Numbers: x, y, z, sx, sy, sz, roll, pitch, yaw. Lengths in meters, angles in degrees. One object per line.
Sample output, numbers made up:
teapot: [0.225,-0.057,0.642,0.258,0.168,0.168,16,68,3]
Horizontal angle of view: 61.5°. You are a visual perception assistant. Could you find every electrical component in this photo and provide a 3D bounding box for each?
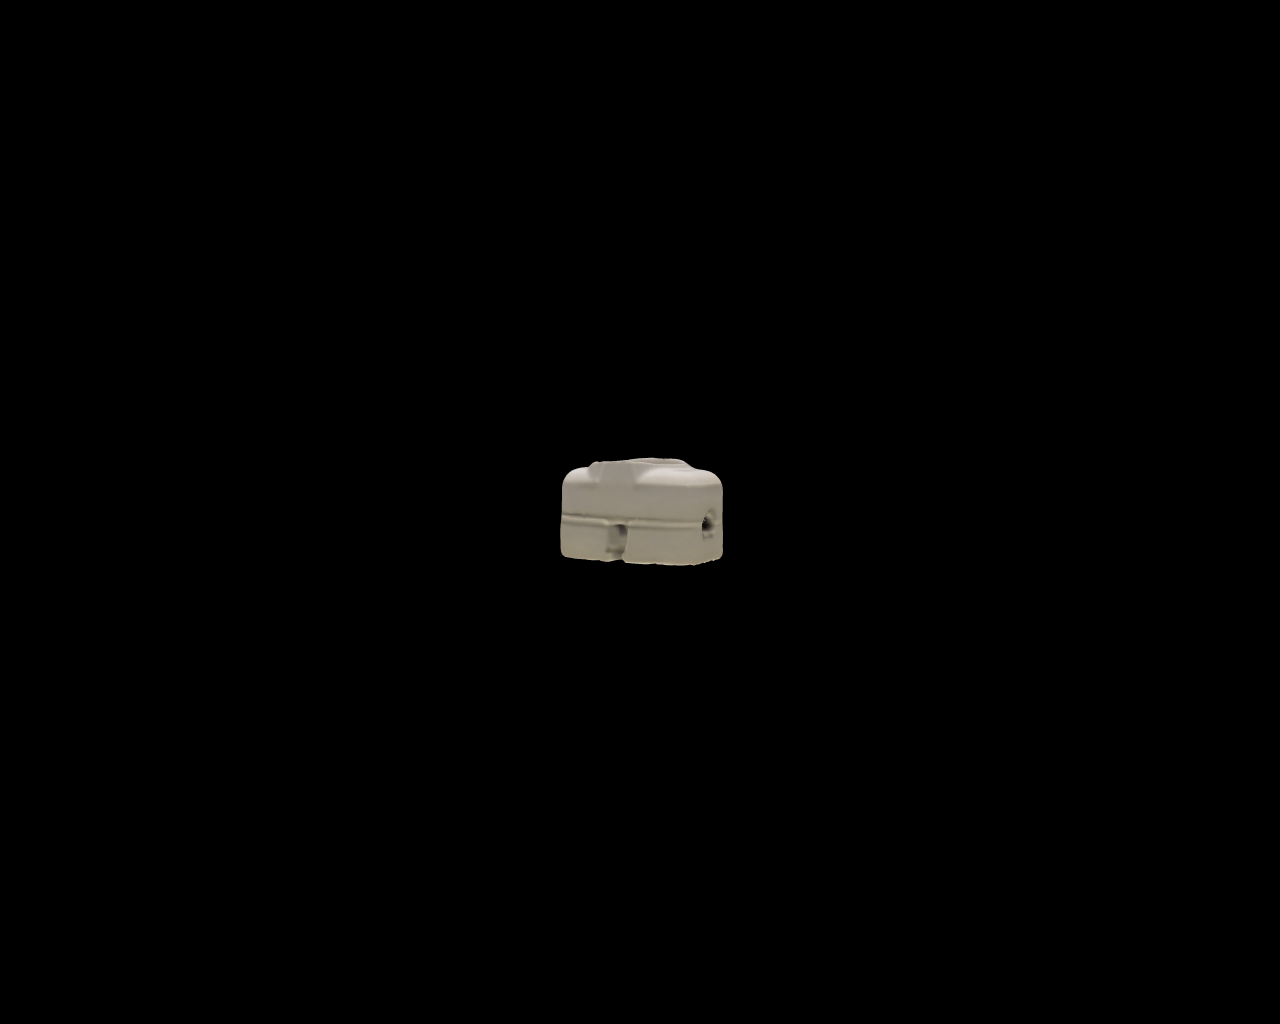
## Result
electrical component: [0.001,-0.003,0.650,0.095,0.059,0.054,4,6,33]
